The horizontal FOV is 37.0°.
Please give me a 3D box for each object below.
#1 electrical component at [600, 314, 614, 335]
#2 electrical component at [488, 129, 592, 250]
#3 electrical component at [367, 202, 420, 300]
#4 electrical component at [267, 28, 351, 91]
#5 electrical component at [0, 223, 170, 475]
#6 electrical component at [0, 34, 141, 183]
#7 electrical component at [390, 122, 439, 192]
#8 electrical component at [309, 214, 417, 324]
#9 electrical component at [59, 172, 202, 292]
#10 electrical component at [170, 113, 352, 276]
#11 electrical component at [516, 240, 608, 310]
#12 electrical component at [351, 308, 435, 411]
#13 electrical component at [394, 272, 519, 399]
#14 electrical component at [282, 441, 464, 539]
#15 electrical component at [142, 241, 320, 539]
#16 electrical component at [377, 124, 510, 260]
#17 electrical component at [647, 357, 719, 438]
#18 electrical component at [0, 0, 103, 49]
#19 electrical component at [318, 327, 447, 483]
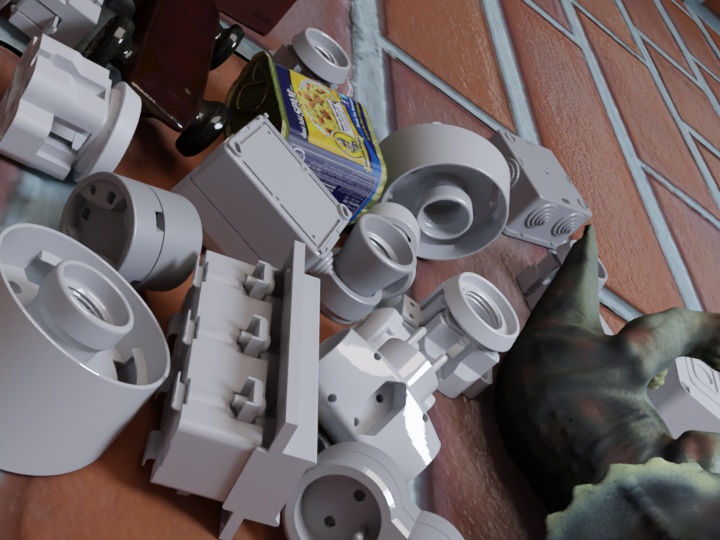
[{"bbox_3d":[0.179,0.070,0.809,0.043,0.043,0.081,8,46,-49],"label":"electrical component"},{"bbox_3d":[0.149,-0.072,0.951,0.100,0.048,0.099,13,42,-45],"label":"electrical component"},{"bbox_3d":[0.016,-0.014,0.698,0.045,0.045,0.055,38,28,-15],"label":"electrical component"},{"bbox_3d":[-0.040,-0.141,0.782,0.066,0.055,0.048,54,29,16],"label":"electrical component"},{"bbox_3d":[-0.131,0.031,0.447,0.099,0.064,0.099,44,15,-14],"label":"electrical component"},{"bbox_3d":[-0.149,-0.079,0.550,0.057,0.058,0.078,26,33,-28],"label":"electrical component"},{"bbox_3d":[0.052,-0.080,0.823,0.066,0.055,0.048,36,29,-17],"label":"electrical component"},{"bbox_3d":[0.000,0.000,0.648,0.045,0.055,0.045,33,30,-22],"label":"electrical component"},{"bbox_3d":[-0.110,-0.016,0.523,0.047,0.055,0.055,11,43,-52],"label":"electrical component"},{"bbox_3d":[-0.054,-0.029,0.614,0.096,0.061,0.061,49,28,-9],"label":"electrical component"},{"bbox_3d":[0.162,0.009,0.854,0.048,0.055,0.066,22,35,-37],"label":"electrical component"},{"bbox_3d":[0.017,0.056,0.610,0.062,0.048,0.048,50,27,-6],"label":"electrical component"},{"bbox_3d":[0.062,0.038,0.679,0.078,0.057,0.058,36,29,-17],"label":"electrical component"},{"bbox_3d":[0.026,0.138,0.504,0.138,0.052,0.074,48,10,5],"label":"electrical component"},{"bbox_3d":[-0.056,0.048,0.491,0.063,0.078,0.121,19,35,-15],"label":"electrical component"},{"bbox_3d":[0.057,-0.056,0.760,0.099,0.099,0.064,31,37,-25],"label":"electrical component"},{"bbox_3d":[0.253,0.098,0.857,0.078,0.057,0.113,38,29,-14],"label":"electrical component"},{"bbox_3d":[-0.184,-0.159,0.623,0.055,0.048,0.066,38,28,-30],"label":"electrical component"},{"bbox_3d":[0.014,0.062,0.562,0.079,0.043,0.077,-41,97,-26],"label":"electrical component"}]
